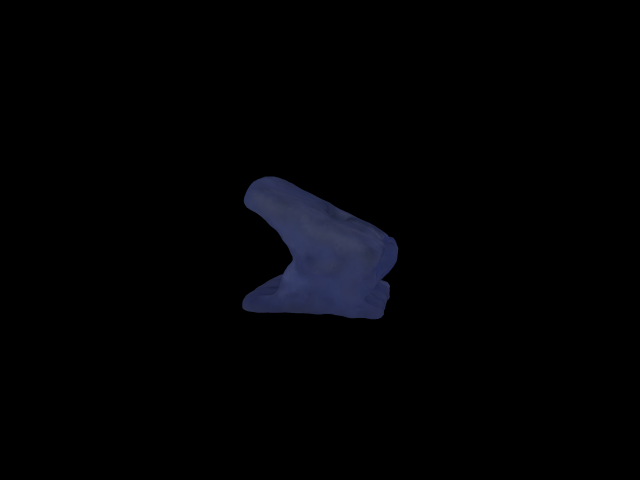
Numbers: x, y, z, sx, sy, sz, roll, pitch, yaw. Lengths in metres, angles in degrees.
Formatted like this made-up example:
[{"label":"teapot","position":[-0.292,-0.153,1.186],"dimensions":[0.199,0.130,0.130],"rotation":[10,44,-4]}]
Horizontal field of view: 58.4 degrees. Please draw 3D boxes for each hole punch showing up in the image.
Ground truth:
[{"label":"hole punch","position":[0.004,0.001,0.400],"dimensions":[0.101,0.091,0.109],"rotation":[1,7,9]}]
